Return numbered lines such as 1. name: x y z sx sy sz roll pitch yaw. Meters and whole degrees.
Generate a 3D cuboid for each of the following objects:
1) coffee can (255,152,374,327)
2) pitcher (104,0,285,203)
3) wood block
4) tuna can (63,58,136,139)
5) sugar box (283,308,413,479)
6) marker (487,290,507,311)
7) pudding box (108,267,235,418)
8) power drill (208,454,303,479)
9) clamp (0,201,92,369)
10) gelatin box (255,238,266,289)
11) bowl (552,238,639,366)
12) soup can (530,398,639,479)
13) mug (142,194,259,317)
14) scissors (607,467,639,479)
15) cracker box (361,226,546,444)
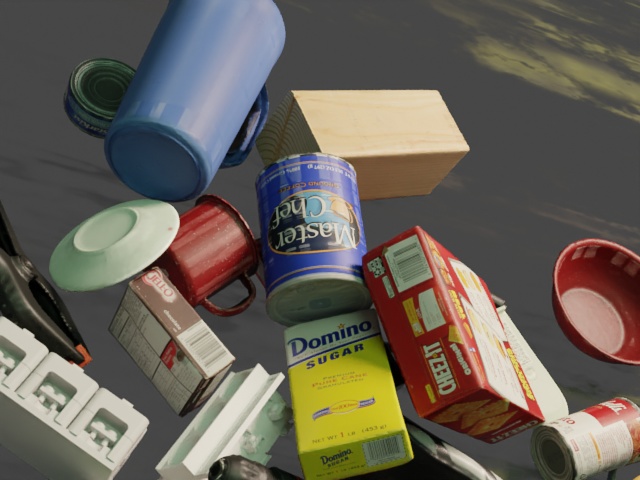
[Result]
1. coffee can: -0.007 0.001 1.031 0.102 0.103 0.140 6 57 -21
2. pitcher: -0.123 -0.146 1.087 0.149 0.145 0.242 25 47 -7
3. wood block: 0.047 -0.102 1.158 0.205 0.091 0.090 -6 61 -37
4. tuna can: -0.223 -0.149 1.118 0.086 0.034 0.086 12 54 -17
5. sugar box: 0.020 0.133 0.945 0.093 0.048 0.176 -13 34 0
6. marker: 0.152 0.045 1.169 0.121 0.020 0.020 31 50 -2
7. pudding box: -0.135 0.092 0.957 0.039 0.090 0.113 -31 75 -36
8. power drill: -0.030 0.282 0.861 0.184 0.057 0.187 34 49 -33
9. clamp: -0.272 0.027 0.943 0.036 0.164 0.210 -36 96 4
10. gelatin box: -0.022 0.023 1.096 0.089 0.030 0.073 -22 70 -34
11. bowl: 0.319 0.080 1.200 0.162 0.055 0.162 12 54 -17
12. soup can: 0.273 0.206 1.078 0.102 0.069 0.068 -14 64 -25
13. mug: -0.111 0.024 1.018 0.081 0.093 0.117 -35 81 -33
14. scissors: 0.296 0.286 1.073 0.096 0.016 0.201 46 51 11
15. cracker box: 0.129 0.099 1.017 0.213 0.072 0.164 34 32 -60
